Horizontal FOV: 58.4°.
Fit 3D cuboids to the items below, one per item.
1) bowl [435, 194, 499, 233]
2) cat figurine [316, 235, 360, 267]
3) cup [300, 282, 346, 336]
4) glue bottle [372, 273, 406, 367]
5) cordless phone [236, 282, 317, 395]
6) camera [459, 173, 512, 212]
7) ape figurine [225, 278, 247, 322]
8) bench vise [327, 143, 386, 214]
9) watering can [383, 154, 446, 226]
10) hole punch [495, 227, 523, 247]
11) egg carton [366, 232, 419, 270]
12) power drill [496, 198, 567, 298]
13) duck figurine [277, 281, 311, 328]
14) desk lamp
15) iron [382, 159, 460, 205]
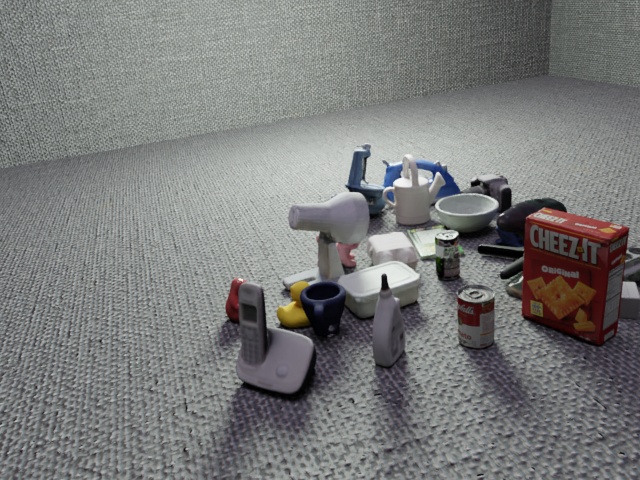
[{"bbox_3d":[0.396,-0.064,1.545,0.167,0.075,0.167,-5,23,3],"label":"bowl"},{"bbox_3d":[0.051,0.005,1.421,0.128,0.118,0.067,-7,23,0],"label":"cat figurine"},{"bbox_3d":[0.008,0.148,1.129,0.091,0.095,0.118,-3,24,8],"label":"cup"},{"bbox_3d":[0.121,0.137,1.025,0.037,0.173,0.078,9,28,32],"label":"glue bottle"},{"bbox_3d":[-0.082,0.167,0.994,0.147,0.185,0.094,6,27,28],"label":"cordless phone"},{"bbox_3d":[0.469,-0.140,1.669,0.137,0.101,0.143,-12,24,-12],"label":"camera"},{"bbox_3d":[-0.169,0.125,1.233,0.076,0.092,0.078,-1,24,12],"label":"ape figurine"},{"bbox_3d":[0.112,-0.158,1.653,0.121,0.220,0.208,8,27,30],"label":"bench vise"},{"bbox_3d":[0.266,-0.150,1.627,0.173,0.194,0.100,-18,26,-25],"label":"watering can"},{"bbox_3d":[0.500,-0.034,1.428,0.109,0.091,0.100,-21,27,-31],"label":"hole punch"},{"bbox_3d":[0.172,0.034,1.384,0.107,0.069,0.150,-9,23,-6],"label":"egg carton"},{"bbox_3d":[0.436,0.011,1.189,0.230,0.209,0.075,-26,30,-38],"label":"power drill"},{"bbox_3d":[-0.042,0.129,1.198,0.105,0.086,0.077,-14,24,-17],"label":"duck figurine"},{"bbox_3d":[0.012,0.005,1.310,0.204,0.214,0.117,-17,25,-22],"label":"desk lamp"},{"bbox_3d":[0.311,-0.189,1.771,0.258,0.141,0.118,-3,24,9],"label":"iron"}]
